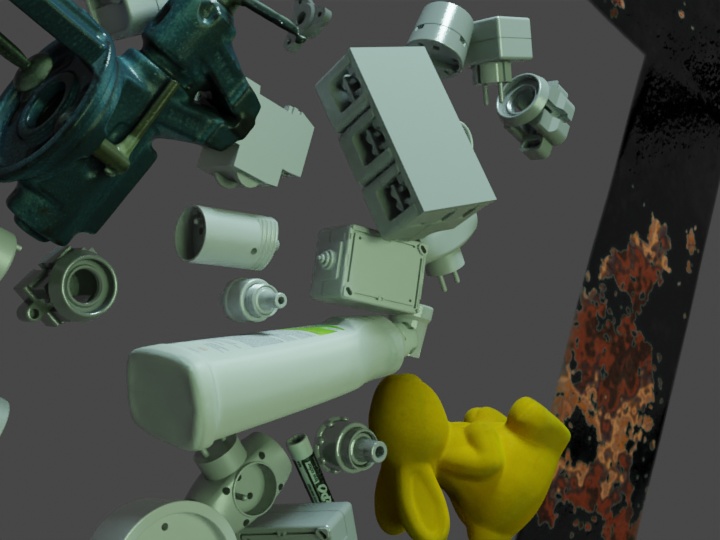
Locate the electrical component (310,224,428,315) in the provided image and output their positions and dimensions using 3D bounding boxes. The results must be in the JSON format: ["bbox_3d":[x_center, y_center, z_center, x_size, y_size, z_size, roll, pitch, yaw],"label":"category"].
[{"bbox_3d":[0.000,0.000,0.907,0.096,0.061,0.061,14,79,-33],"label":"electrical component"}]

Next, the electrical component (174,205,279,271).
[{"bbox_3d":[-0.097,-0.023,0.827,0.081,0.043,0.043,7,85,-42],"label":"electrical component"}]

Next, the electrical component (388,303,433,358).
[{"bbox_3d":[0.041,0.052,0.953,0.040,0.040,0.046,17,84,-41],"label":"electrical component"}]

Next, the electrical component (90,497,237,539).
[{"bbox_3d":[-0.146,0.214,0.767,0.108,0.060,0.108,1,89,-42],"label":"electrical component"}]

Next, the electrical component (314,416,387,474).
[{"bbox_3d":[-0.005,0.148,0.894,0.048,0.062,0.048,1,89,-42],"label":"electrical component"}]

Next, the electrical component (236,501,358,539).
[{"bbox_3d":[-0.052,0.218,0.840,0.061,0.096,0.061,-28,110,-68],"label":"electrical component"}]

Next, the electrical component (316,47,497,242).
[{"bbox_3d":[0.035,-0.105,0.896,0.089,0.062,0.150,-12,73,-42],"label":"electrical component"}]

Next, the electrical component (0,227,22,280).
[{"bbox_3d":[-0.257,-0.018,0.684,0.078,0.040,0.040,31,69,-37],"label":"electrical component"}]

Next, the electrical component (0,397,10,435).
[{"bbox_3d":[-0.257,0.094,0.674,0.047,0.055,0.055,40,64,-30],"label":"electrical component"}]

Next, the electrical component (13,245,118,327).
[{"bbox_3d":[-0.196,0.011,0.728,0.066,0.055,0.048,-51,121,-30],"label":"electrical component"}]

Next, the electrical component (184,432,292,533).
[{"bbox_3d":[-0.101,0.151,0.820,0.077,0.044,0.079,-43,117,-34],"label":"electrical component"}]

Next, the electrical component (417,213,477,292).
[{"bbox_3d":[0.072,-0.020,0.978,0.077,0.043,0.079,-32,110,-38],"label":"electrical component"}]

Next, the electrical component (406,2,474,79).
[{"bbox_3d":[0.073,-0.209,0.976,0.055,0.055,0.047,37,62,-35],"label":"electrical component"}]

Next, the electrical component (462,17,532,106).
[{"bbox_3d":[0.123,-0.194,1.012,0.047,0.066,0.076,-9,96,-41],"label":"electrical component"}]

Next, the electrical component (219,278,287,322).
[{"bbox_3d":[-0.079,0.023,0.829,0.035,0.061,0.035,1,88,-42],"label":"electrical component"}]

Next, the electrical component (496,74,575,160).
[{"bbox_3d":[0.171,-0.157,1.061,0.057,0.058,0.078,35,67,-39],"label":"electrical component"}]

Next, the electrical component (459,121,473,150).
[{"bbox_3d":[0.068,-0.111,0.968,0.048,0.055,0.066,-34,112,-37],"label":"electrical component"}]

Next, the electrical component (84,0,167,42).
[{"bbox_3d":[-0.163,-0.216,0.763,0.059,0.054,0.095,-26,107,-39],"label":"electrical component"}]
